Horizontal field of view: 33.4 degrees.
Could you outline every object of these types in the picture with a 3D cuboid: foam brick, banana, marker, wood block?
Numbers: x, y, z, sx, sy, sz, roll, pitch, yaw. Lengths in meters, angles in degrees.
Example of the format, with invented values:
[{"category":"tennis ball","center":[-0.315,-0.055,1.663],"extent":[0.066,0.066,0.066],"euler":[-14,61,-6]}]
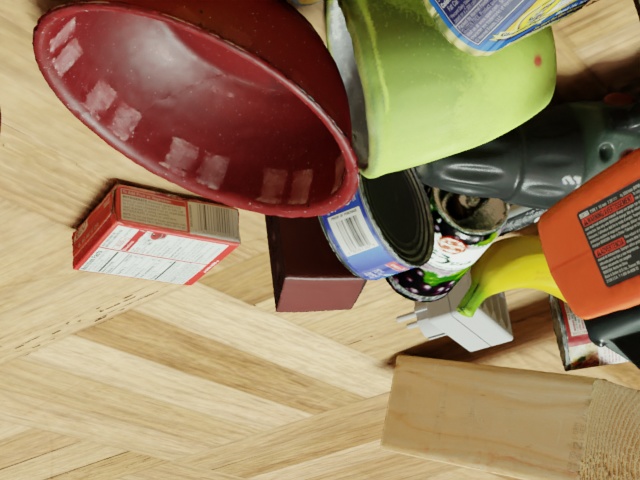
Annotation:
[{"category":"foam brick","center":[-0.004,0.001,0.667],"extent":[0.051,0.078,0.053],"euler":[-2,153,-12]},{"category":"banana","center":[0.173,0.037,0.767],"extent":[0.197,0.069,0.037],"euler":[15,178,-32]},{"category":"marker","center":[0.155,-0.026,0.712],"extent":[0.121,0.020,0.020],"euler":[-24,148,31]},{"category":"wood block","center":[0.163,0.157,0.912],"extent":[0.090,0.090,0.207],"euler":[19,168,-41]}]

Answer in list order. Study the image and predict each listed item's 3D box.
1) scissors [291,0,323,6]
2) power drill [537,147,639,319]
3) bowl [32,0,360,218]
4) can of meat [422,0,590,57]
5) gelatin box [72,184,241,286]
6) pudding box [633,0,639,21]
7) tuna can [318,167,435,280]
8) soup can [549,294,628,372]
[{"category":"scissors","center":[0.057,-0.149,0.399],"extent":[0.096,0.016,0.202],"euler":[-27,176,-43]},{"category":"power drill","center":[0.196,-0.020,0.486],"extent":[0.187,0.057,0.185],"euler":[-18,168,-23]},{"category":"bowl","center":[-0.048,-0.075,0.495],"extent":[0.162,0.055,0.162],"euler":[21,159,8]},{"category":"can of meat","center":[0.097,-0.126,0.431],"extent":[0.101,0.057,0.084],"euler":[-29,172,-37]},{"category":"gelatin box","center":[-0.107,-0.002,0.693],"extent":[0.089,0.030,0.073],"euler":[11,150,-31]},{"category":"pudding box","center":[0.179,-0.112,0.447],"extent":[0.090,0.113,0.039],"euler":[-26,147,35]},{"category":"tuna can","center":[0.032,-0.020,0.625],"extent":[0.034,0.086,0.086],"euler":[-20,150,28]},{"category":"soup can","center":[0.240,0.063,0.852],"extent":[0.102,0.068,0.068],"euler":[-11,153,8]}]
